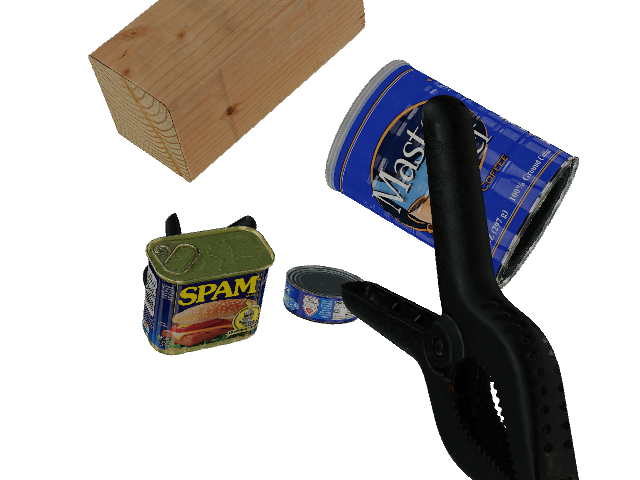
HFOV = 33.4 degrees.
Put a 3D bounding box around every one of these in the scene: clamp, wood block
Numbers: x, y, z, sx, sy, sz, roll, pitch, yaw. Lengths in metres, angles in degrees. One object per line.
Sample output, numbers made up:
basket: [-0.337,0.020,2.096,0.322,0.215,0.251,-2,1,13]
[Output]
clamp: [-0.146,0.020,1.244,0.120,0.039,0.171,-8,37,20]
wood block: [-0.066,-0.156,0.839,0.090,0.205,0.091,34,-24,26]
clamp: [0.074,0.042,0.536,0.036,0.165,0.210,-6,45,-24]

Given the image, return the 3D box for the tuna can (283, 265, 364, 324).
tuna can: [0.004,0.057,1.128,0.086,0.034,0.086,8,18,-3]

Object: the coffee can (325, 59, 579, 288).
coffee can: [0.089,-0.046,0.730,0.140,0.103,0.102,32,10,16]

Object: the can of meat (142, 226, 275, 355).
can of meat: [-0.095,0.042,0.881,0.101,0.084,0.057,-9,42,-27]
